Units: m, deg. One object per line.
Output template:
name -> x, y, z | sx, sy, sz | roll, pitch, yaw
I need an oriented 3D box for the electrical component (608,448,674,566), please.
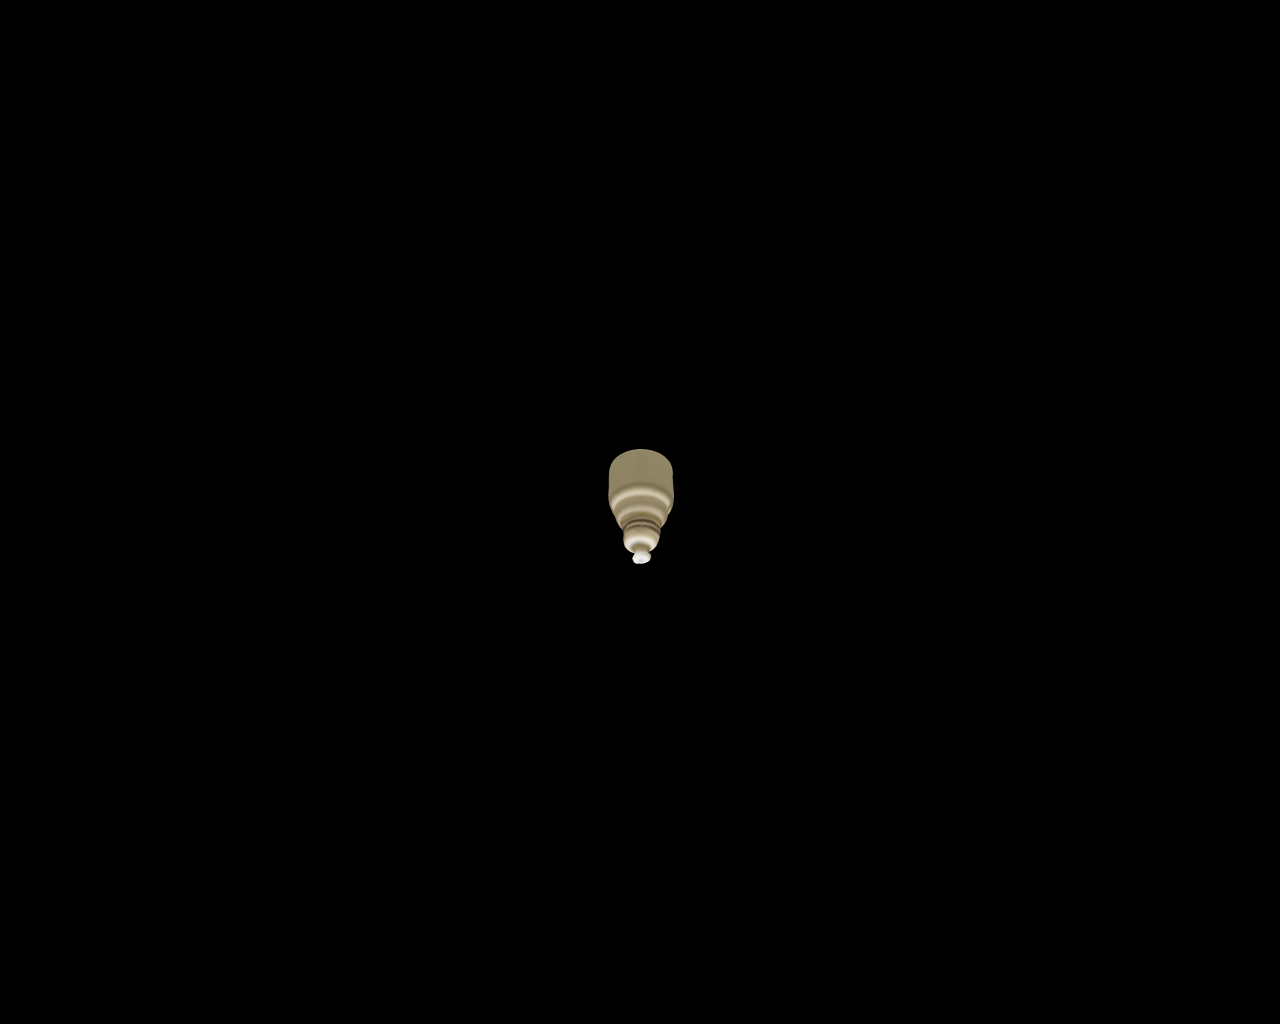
electrical component -> 0.001, -0.003, 0.650 | 0.040, 0.078, 0.040 | 0, -38, 0
